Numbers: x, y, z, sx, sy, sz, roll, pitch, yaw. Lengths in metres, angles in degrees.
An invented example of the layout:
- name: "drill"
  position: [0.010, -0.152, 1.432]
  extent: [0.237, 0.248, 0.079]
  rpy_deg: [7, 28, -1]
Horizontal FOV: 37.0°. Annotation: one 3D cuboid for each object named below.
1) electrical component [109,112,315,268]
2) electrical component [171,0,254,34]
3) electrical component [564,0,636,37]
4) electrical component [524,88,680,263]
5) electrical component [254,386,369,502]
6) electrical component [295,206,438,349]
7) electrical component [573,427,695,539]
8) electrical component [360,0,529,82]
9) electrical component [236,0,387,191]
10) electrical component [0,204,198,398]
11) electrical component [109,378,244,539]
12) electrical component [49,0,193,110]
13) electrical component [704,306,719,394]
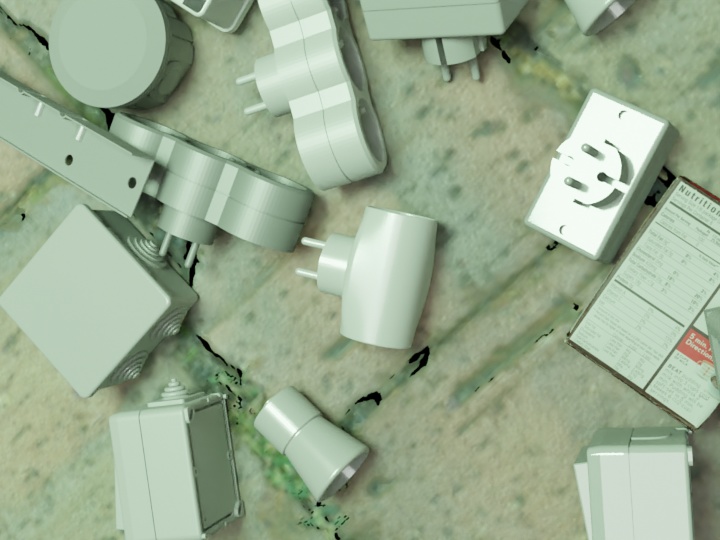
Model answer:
- name: "electrical component"
  position: [-0.102, -0.039, 0.662]
  extent: [0.138, 0.052, 0.073]
  rpy_deg: [24, 99, 15]
- name: "electrical component"
  position: [-0.100, -0.219, 0.653]
  extent: [0.109, 0.056, 0.108]
  rpy_deg: [35, 101, 13]
- name: "electrical component"
  position: [0.124, -0.164, 0.593]
  extent: [0.045, 0.045, 0.055]
  rpy_deg: [-41, 80, 14]
- name: "electrical component"
  position: [0.125, -0.052, 0.577]
  extent: [0.047, 0.076, 0.083]
  rpy_deg: [30, 100, 24]
- name: "electrical component"
  position: [-0.032, 0.102, 0.653]
  extent: [0.065, 0.044, 0.044]
  rpy_deg: [42, 103, 16]
- name: "electrical component"
  position: [0.000, 0.000, 0.637]
  extent: [0.079, 0.043, 0.077]
  rpy_deg: [13, 96, 16]
- name: "electrical component"
  position: [0.152, 0.137, 0.586]
  extent: [0.061, 0.062, 0.096]
  rpy_deg: [-4, 91, 17]
- name: "electrical component"
  position: [0.051, -0.142, 0.612]
  extent: [0.083, 0.047, 0.075]
  rpy_deg: [4, 128, 29]
- name: "electrical component"
  position: [-0.038, -0.114, 0.640]
  extent: [0.074, 0.052, 0.138]
  rpy_deg: [-16, 88, 17]
- name: "electrical component"
  position: [-0.165, 0.019, 0.685]
  extent: [0.099, 0.048, 0.099]
  rpy_deg: [46, 103, 11]
- name: "electrical component"
  position: [-0.117, 0.116, 0.668]
  extent: [0.061, 0.062, 0.096]
  rpy_deg: [-8, 89, 17]
- name: "electrical component"
  position: [-0.149, -0.140, 0.674]
  extent: [0.080, 0.051, 0.080]
  rpy_deg: [1, 92, 17]
- name: "electrical component"
  position: [0.236, 0.087, 0.534]
  extent: [0.089, 0.061, 0.150]
  rpy_deg: [-13, 100, 4]
